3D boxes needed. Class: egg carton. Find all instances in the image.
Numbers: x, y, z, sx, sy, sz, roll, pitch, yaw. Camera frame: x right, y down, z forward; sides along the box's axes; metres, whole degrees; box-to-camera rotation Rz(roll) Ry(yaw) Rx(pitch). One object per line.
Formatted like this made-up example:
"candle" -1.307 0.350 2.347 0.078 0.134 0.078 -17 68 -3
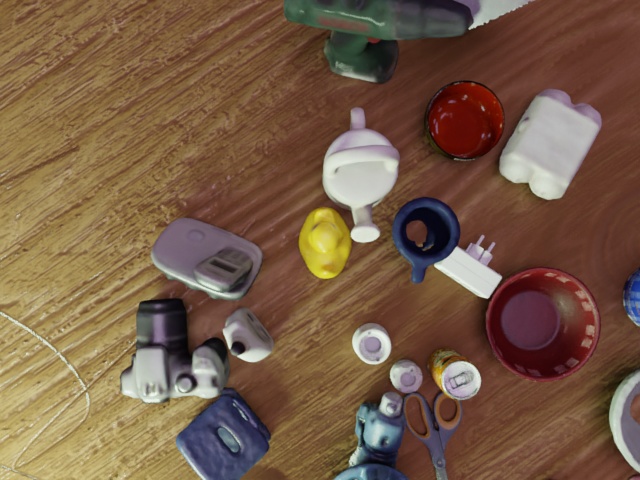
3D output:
"egg carton" 0.330 -0.139 0.825 0.107 0.069 0.150 29 89 1

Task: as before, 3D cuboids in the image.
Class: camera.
"camera" -0.206 0.152 0.802 0.143 0.101 0.137 -3 88 0

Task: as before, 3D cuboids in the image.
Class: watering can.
"watering can" 0.057 -0.088 0.761 0.101 0.194 0.173 -25 88 0

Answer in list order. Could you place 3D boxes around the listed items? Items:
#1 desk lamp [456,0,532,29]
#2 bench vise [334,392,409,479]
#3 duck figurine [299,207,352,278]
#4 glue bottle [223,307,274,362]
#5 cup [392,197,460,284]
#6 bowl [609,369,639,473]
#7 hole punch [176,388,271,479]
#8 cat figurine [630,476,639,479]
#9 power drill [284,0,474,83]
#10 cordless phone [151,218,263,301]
"desk lamp" 0.191 -0.359 0.759 0.118 0.213 0.203 -26 88 0
"bench vise" 0.065 0.311 0.738 0.121 0.219 0.207 -6 88 0
"duck figurine" 0.007 0.003 0.813 0.077 0.086 0.105 -2 88 0
"glue bottle" -0.101 0.134 0.766 0.037 0.173 0.078 -37 88 -1
"cup" 0.141 0.002 0.809 0.091 0.095 0.118 9 89 0
"bowl" 0.483 0.249 0.813 0.167 0.074 0.167 0 89 0
"hole punch" -0.133 0.278 0.803 0.101 0.091 0.108 -40 89 -1
"cat figurine" 0.491 0.373 0.788 0.128 0.117 0.067 -16 88 0
"power drill" 0.069 -0.280 0.759 0.229 0.208 0.076 12 88 1
"cordless phone" -0.158 0.026 0.763 0.147 0.185 0.094 20 89 1
